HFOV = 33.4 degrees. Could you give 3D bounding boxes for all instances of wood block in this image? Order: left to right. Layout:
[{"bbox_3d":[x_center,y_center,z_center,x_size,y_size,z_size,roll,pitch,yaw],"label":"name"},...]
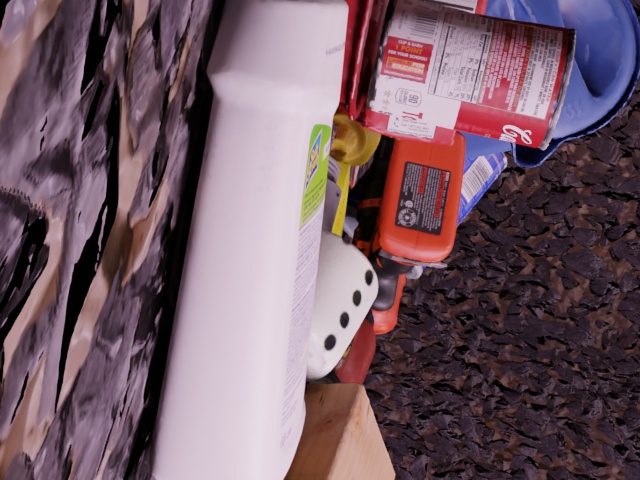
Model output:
[{"bbox_3d":[-0.028,0.191,0.648,0.206,0.090,0.091,-66,143,-50],"label":"wood block"}]

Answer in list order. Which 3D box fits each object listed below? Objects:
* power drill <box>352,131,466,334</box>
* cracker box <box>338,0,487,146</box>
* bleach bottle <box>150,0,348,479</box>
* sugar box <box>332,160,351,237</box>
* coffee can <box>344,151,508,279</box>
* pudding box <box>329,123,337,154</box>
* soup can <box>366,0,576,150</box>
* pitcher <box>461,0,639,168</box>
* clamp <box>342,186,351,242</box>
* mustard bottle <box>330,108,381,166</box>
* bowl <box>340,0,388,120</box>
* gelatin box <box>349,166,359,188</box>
[{"bbox_3d":[0.066,-0.027,0.856,0.188,0.057,0.184,112,-13,-73],"label":"power drill"},{"bbox_3d":[0.060,-0.188,0.733,0.164,0.072,0.214,-122,-139,-68],"label":"cracker box"},{"bbox_3d":[-0.026,-0.015,0.473,0.102,0.068,0.251,-69,169,-69],"label":"bleach bottle"},{"bbox_3d":[-0.006,0.001,0.891,0.176,0.048,0.093,82,22,-75],"label":"sugar box"},{"bbox_3d":[0.095,-0.049,1.012,0.140,0.103,0.103,-50,170,-10],"label":"coffee can"},{"bbox_3d":[-0.024,-0.022,0.613,0.090,0.039,0.113,1,102,-85],"label":"pudding box"},{"bbox_3d":[0.082,-0.094,0.589,0.068,0.102,0.068,14,89,-86],"label":"soup can"},{"bbox_3d":[0.144,-0.141,0.848,0.149,0.145,0.243,-38,-176,-9],"label":"pitcher"},{"bbox_3d":[0.010,-0.017,1.091,0.171,0.039,0.120,70,40,-70],"label":"clamp"},{"bbox_3d":[0.031,-0.117,0.906,0.191,0.058,0.096,-70,170,-58],"label":"mustard bottle"},{"bbox_3d":[0.011,-0.148,0.564,0.162,0.055,0.162,14,89,-86],"label":"bowl"},{"bbox_3d":[0.029,-0.094,1.146,0.089,0.030,0.073,95,8,-65],"label":"gelatin box"}]
